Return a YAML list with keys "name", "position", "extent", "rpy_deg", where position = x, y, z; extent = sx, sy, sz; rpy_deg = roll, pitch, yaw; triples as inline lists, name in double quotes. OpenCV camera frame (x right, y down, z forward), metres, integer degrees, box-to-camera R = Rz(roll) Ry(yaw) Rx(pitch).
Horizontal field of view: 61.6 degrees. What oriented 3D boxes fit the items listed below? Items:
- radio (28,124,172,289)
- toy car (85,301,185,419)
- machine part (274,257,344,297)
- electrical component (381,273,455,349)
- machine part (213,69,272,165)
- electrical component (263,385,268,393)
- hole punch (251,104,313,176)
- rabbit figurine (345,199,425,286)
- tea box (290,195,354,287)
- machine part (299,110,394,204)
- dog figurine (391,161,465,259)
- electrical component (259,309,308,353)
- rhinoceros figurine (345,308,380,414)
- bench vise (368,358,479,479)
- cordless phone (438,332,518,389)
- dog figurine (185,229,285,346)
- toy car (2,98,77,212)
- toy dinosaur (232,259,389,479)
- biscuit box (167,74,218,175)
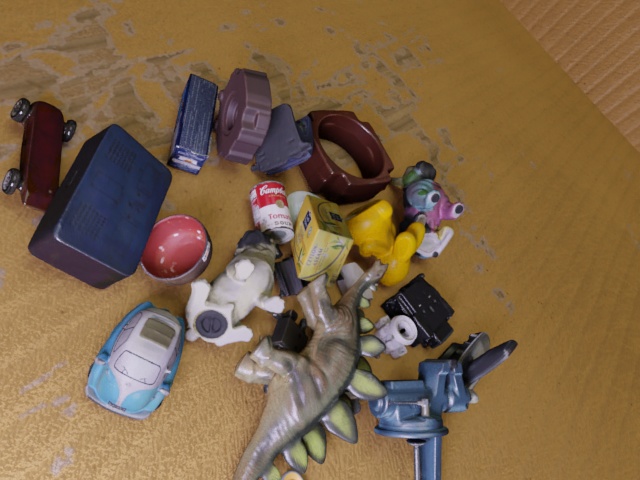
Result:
- name: "radio"
  position: [-0.316, -0.050, 0.802]
  extent: [0.131, 0.073, 0.230]
  rpy_deg: [42, 42, -36]
- name: "toy car"
  position: [-0.232, 0.150, 0.724]
  extent: [0.109, 0.103, 0.162]
  rpy_deg: [32, 48, -14]
- name: "machine part"
  position: [-0.023, 0.064, 0.983]
  extent: [0.139, 0.039, 0.084]
  rpy_deg: [-4, 57, -36]
- name: "electrical component"
  position: [0.204, 0.148, 1.074]
  extent: [0.134, 0.058, 0.115]
  rpy_deg: [51, 46, 6]
- name: "machine part"
  position: [-0.149, -0.234, 1.014]
  extent: [0.056, 0.179, 0.179]
  rpy_deg: [7, 56, -30]
- name: "electrical component"
  position: [-0.044, 0.239, 0.853]
  extent: [0.094, 0.021, 0.063]
  rpy_deg: [-7, 66, -41]
- name: "hole punch"
  position: [-0.072, -0.194, 1.074]
  extent: [0.092, 0.142, 0.115]
  rpy_deg: [6, 68, -65]
- name: "rabbit figurine"
  position: [0.131, 0.007, 1.075]
  extent: [0.122, 0.162, 0.173]
  rpy_deg: [-35, 101, -57]
- name: "tea box"
  position: [-0.002, -0.003, 0.951]
  extent: [0.068, 0.098, 0.170]
  rpy_deg: [17, 19, -15]
- name: "machine part"
  position: [0.048, -0.181, 1.176]
  extent: [0.201, 0.087, 0.201]
  rpy_deg: [-11, 67, -42]
- name: "dog figurine"
  position: [0.221, -0.078, 1.224]
  extent: [0.108, 0.191, 0.219]
  rpy_deg: [17, 17, -23]
- name: "electrical component"
  position: [-0.060, 0.160, 0.886]
  extent: [0.078, 0.045, 0.102]
  rpy_deg: [50, 39, -38]
- name: "rhinoceros figurine"
  position: [0.038, 0.198, 0.906]
  extent: [0.112, 0.073, 0.190]
  rpy_deg: [7, 56, -34]
- name: "bench vise"
  position: [0.177, 0.321, 0.896]
  extent: [0.223, 0.129, 0.240]
  rpy_deg: [11, 74, -42]
- name: "cordless phone"
  position: [0.311, 0.215, 1.014]
  extent: [0.089, 0.184, 0.146]
  rpy_deg: [50, 45, 11]
- name: "dog figurine"
  position: [-0.140, 0.072, 0.871]
  extent: [0.191, 0.172, 0.121]
  rpy_deg: [-108, 173, -71]
- name: "toy car"
  position: [-0.425, -0.127, 0.815]
  extent: [0.089, 0.053, 0.202]
  rpy_deg: [25, 46, -48]
- name: "toy dinosaur"
  position: [-0.020, 0.213, 0.779]
  extent: [0.198, 0.105, 0.471]
  rpy_deg: [40, 67, 1]
- name: "biscuit box"
  position: [-0.237, -0.221, 1.014]
  extent: [0.063, 0.059, 0.203]
  rpy_deg: [18, 51, -24]
